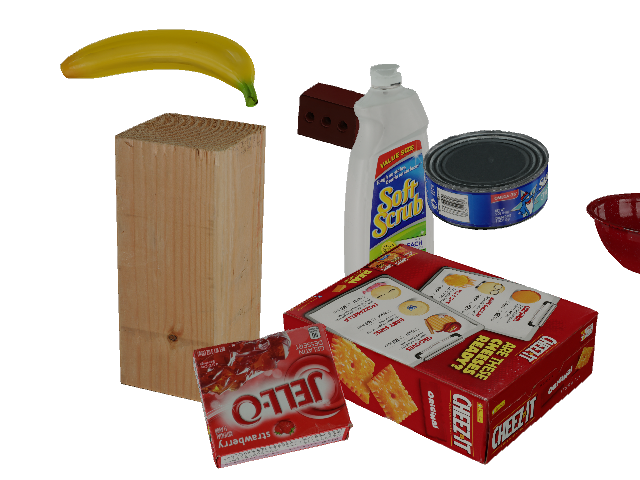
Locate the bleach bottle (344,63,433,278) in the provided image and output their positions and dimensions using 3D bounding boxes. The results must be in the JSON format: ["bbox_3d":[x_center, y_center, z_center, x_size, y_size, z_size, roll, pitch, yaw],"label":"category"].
[{"bbox_3d":[0.066,-0.056,1.111,0.102,0.251,0.068,-11,22,-15],"label":"bleach bottle"}]

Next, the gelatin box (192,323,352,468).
[{"bbox_3d":[-0.031,0.098,0.681,0.089,0.073,0.030,-11,-27,-10],"label":"gelatin box"}]

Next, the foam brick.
[{"bbox_3d":[0.018,-0.150,1.280,0.078,0.053,0.051,17,32,21],"label":"foam brick"}]

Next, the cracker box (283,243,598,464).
[{"bbox_3d":[0.100,0.088,0.911,0.214,0.072,0.163,21,36,39],"label":"cracker box"}]

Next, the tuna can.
[{"bbox_3d":[0.115,-0.043,0.740,0.086,0.034,0.086,-6,32,4],"label":"tuna can"}]

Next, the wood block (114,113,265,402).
[{"bbox_3d":[-0.103,0.012,0.847,0.091,0.206,0.090,10,21,18],"label":"wood block"}]

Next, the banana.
[{"bbox_3d":[-0.140,-0.166,0.978,0.198,0.037,0.069,9,46,17],"label":"banana"}]

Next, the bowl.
[{"bbox_3d":[0.342,-0.002,1.049,0.162,0.055,0.162,0,17,0],"label":"bowl"}]
